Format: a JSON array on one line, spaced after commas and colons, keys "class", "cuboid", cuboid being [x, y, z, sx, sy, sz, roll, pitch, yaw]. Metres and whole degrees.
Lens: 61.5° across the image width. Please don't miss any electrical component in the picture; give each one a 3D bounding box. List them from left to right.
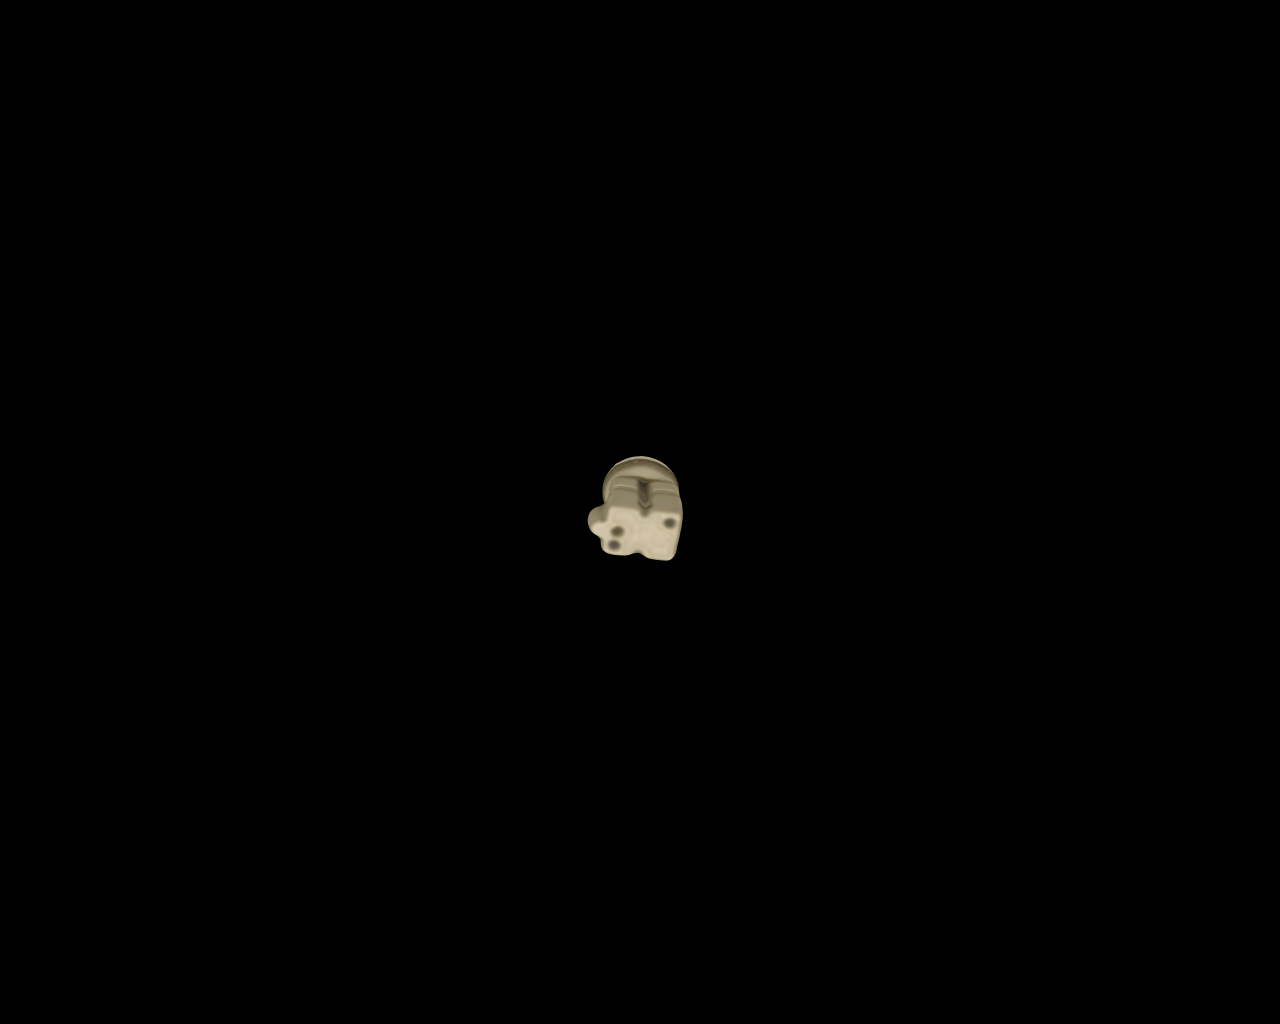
[{"class": "electrical component", "cuboid": [0.001, -0.003, 0.650, 0.066, 0.048, 0.055, 8, 34, -5]}]
